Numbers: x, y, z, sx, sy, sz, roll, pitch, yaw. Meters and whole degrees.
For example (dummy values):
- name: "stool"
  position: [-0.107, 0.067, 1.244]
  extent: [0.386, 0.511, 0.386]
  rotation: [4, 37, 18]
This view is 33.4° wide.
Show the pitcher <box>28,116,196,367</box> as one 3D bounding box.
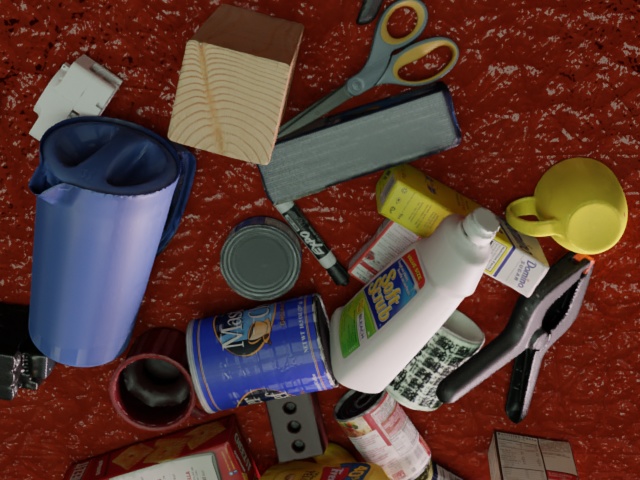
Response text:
- name: "pitcher"
  position: [-0.217, 0.006, 1.073]
  extent: [0.149, 0.145, 0.243]
  rotation: [12, 126, -9]

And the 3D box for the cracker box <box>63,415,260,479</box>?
- name: "cracker box"
  position: [-0.169, 0.311, 1.225]
  extent: [0.214, 0.072, 0.164]
  rotation: [-18, 108, 10]

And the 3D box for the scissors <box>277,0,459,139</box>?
- name: "scissors"
  position: [0.036, -0.172, 1.042]
  extent: [0.201, 0.016, 0.096]
  rotation: [-17, 100, -4]

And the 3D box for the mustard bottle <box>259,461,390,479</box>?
- name: "mustard bottle"
  position: [0.019, 0.277, 1.140]
  extent: [0.192, 0.096, 0.058]
  rotation: [-8, 111, 34]

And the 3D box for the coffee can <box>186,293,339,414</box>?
- name: "coffee can"
  position: [-0.060, 0.120, 1.131]
  extent: [0.140, 0.103, 0.103]
  rotation: [-13, 109, 7]

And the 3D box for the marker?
- name: "marker"
  position: [-0.007, 0.001, 1.128]
  extent: [0.020, 0.020, 0.121]
  rotation: [-34, 105, 14]

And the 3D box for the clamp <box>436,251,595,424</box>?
- name: "clamp"
  position: [0.223, 0.105, 1.126]
  extent: [0.210, 0.036, 0.164]
  rotation: [-53, 140, 3]

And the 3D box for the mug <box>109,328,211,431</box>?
- name: "mug"
  position: [-0.165, 0.154, 1.160]
  extent: [0.117, 0.081, 0.093]
  rotation: [33, 109, -9]

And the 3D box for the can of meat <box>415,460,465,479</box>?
- name: "can of meat"
  position: [0.128, 0.307, 1.216]
  extent: [0.084, 0.057, 0.102]
  rotation: [32, 109, -11]

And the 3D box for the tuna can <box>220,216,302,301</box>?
- name: "tuna can"
  position: [-0.062, 0.019, 1.130]
  extent: [0.086, 0.033, 0.086]
  rotation: [1, 110, 2]

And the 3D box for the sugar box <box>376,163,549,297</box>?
- name: "sugar box"
  position: [0.142, -0.015, 1.076]
  extent: [0.176, 0.093, 0.048]
  rotation: [26, 109, -8]

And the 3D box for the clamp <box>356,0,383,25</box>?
- name: "clamp"
  position: [0.056, -0.301, 1.001]
  extent: [0.120, 0.039, 0.171]
  rotation: [39, 103, -20]

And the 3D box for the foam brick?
- name: "foam brick"
  position: [-0.026, 0.199, 1.178]
  extent: [0.053, 0.051, 0.078]
  rotation: [-12, 97, 7]

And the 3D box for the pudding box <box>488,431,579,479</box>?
- name: "pudding box"
  position: [0.234, 0.260, 1.163]
  extent: [0.090, 0.113, 0.039]
  rotation: [8, 115, 0]

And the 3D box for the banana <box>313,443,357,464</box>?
- name: "banana"
  position: [0.032, 0.309, 1.235]
  extent: [0.070, 0.037, 0.198]
  rotation: [-5, 110, 36]

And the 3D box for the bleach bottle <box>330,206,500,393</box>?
- name: "bleach bottle"
  position: [0.092, 0.048, 1.032]
  extent: [0.068, 0.102, 0.251]
  rotation: [17, 137, -19]

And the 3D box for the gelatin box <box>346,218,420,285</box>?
- name: "gelatin box"
  position: [0.083, 0.019, 1.125]
  extent: [0.073, 0.030, 0.089]
  rotation: [36, 108, -12]

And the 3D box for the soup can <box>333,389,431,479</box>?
- name: "soup can"
  position: [0.070, 0.213, 1.178]
  extent: [0.068, 0.068, 0.102]
  rotation: [-30, 107, 13]

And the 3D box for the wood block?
- name: "wood block"
  position: [-0.072, -0.148, 0.976]
  extent: [0.090, 0.206, 0.091]
  rotation: [14, 111, -2]
